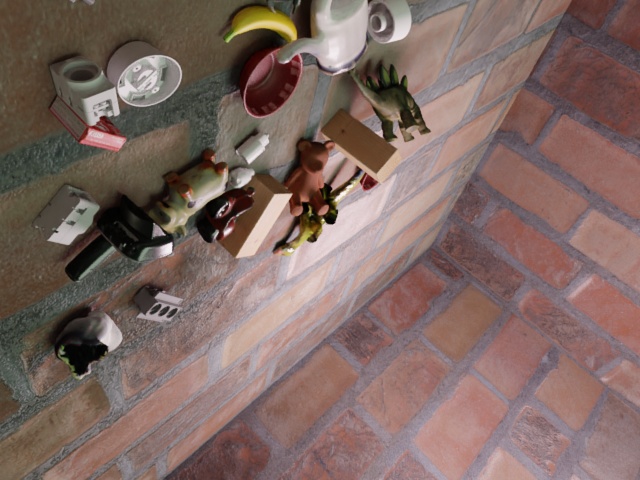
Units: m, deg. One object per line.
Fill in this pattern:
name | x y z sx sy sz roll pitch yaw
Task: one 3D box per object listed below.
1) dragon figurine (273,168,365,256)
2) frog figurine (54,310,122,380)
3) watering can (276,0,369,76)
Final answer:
dragon figurine | 0.005 -0.087 1.719 0.413 0.122 0.240 -43 177 -13
frog figurine | -0.512 0.215 1.157 0.162 0.122 0.136 -100 -146 -69
watering can | 0.019 -0.420 1.035 0.352 0.104 0.220 -58 163 -19
